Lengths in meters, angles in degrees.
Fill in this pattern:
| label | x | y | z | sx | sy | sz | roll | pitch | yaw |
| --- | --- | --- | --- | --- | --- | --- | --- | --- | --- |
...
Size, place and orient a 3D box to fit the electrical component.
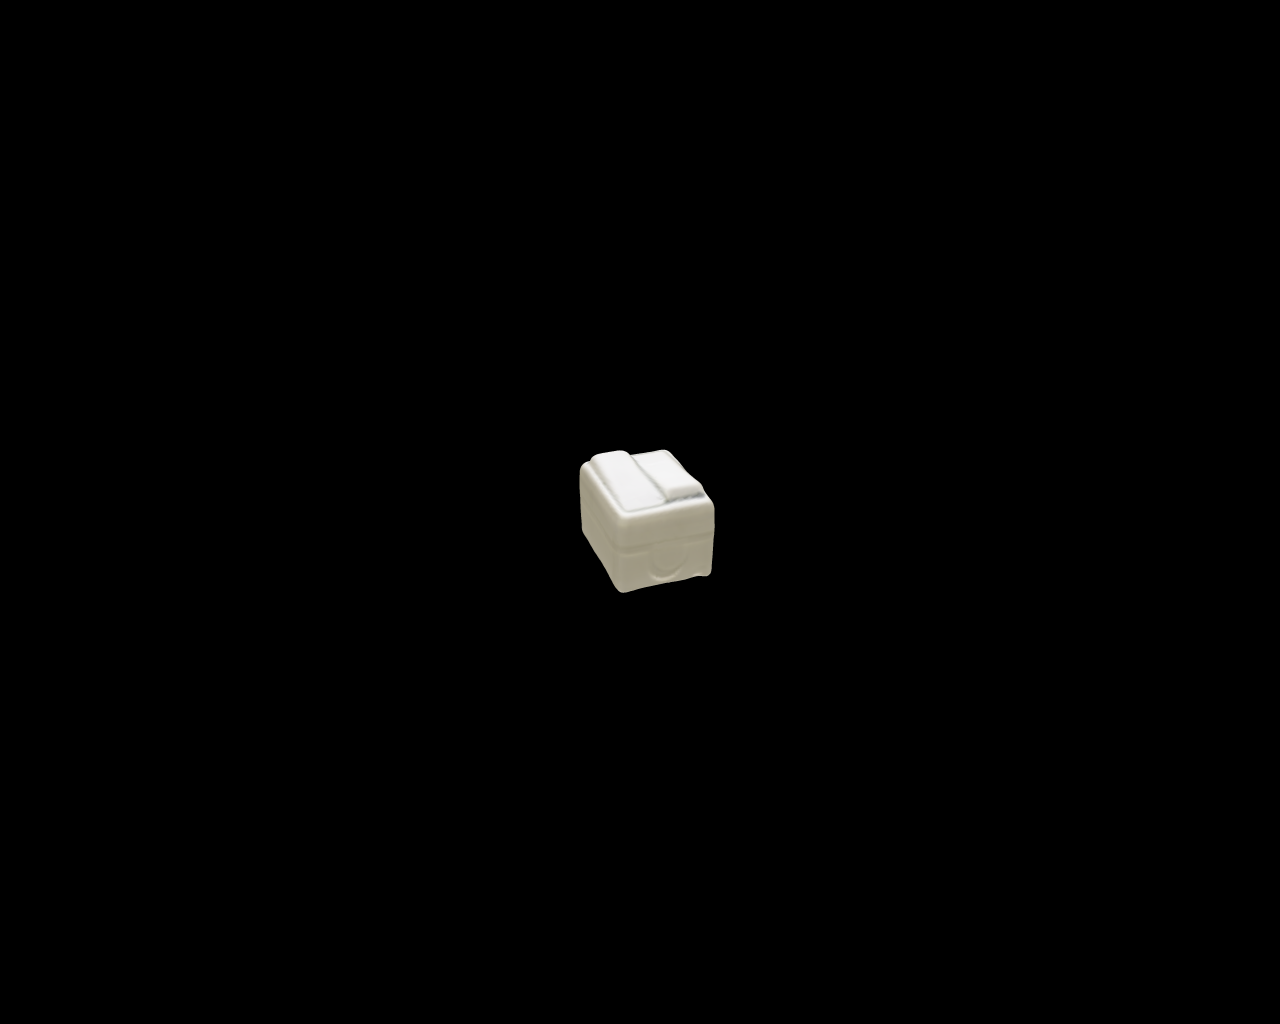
| label | x | y | z | sx | sy | sz | roll | pitch | yaw |
| --- | --- | --- | --- | --- | --- | --- | --- | --- | --- |
| electrical component | 0.001 | -0.003 | 0.650 | 0.062 | 0.061 | 0.096 | -9 | 30 | -16 |
